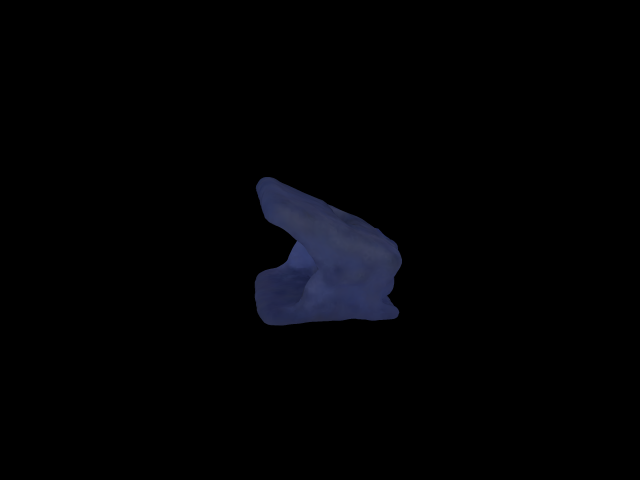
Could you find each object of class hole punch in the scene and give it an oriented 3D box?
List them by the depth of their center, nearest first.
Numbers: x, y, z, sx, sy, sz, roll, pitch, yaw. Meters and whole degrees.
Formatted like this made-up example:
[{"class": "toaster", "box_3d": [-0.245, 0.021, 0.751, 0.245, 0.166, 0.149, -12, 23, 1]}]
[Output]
[{"class": "hole punch", "box_3d": [0.004, 0.001, 0.400, 0.101, 0.091, 0.108, -3, 15, -9]}]
